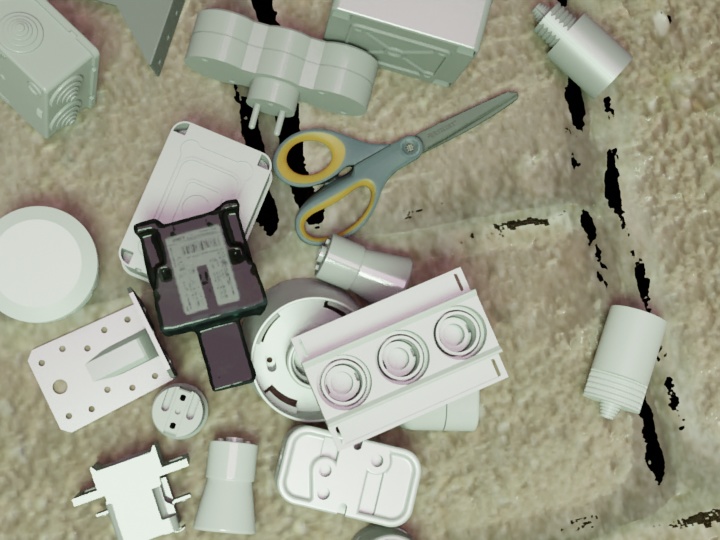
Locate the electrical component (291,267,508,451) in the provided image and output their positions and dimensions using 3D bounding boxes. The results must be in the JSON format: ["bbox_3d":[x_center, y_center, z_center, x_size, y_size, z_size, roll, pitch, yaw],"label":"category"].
[{"bbox_3d":[0.025,0.059,0.716,0.121,0.063,0.078,-23,85,-7],"label":"electrical component"}]

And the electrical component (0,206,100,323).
[{"bbox_3d":[-0.223,-0.002,0.755,0.080,0.051,0.080,1,83,-7],"label":"electrical component"}]

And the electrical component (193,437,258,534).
[{"bbox_3d":[-0.092,0.151,0.759,0.044,0.044,0.065,7,78,-6],"label":"electrical component"}]

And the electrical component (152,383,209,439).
[{"bbox_3d":[-0.127,0.099,0.757,0.040,0.046,0.040,1,83,-7],"label":"electrical component"}]

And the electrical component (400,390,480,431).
[{"bbox_3d":[0.052,0.068,0.779,0.059,0.054,0.095,2,83,-7],"label":"electrical component"}]

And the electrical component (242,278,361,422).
[{"bbox_3d":[-0.036,0.059,0.776,0.099,0.064,0.099,-1,97,-10],"label":"electrical component"}]

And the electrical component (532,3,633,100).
[{"bbox_3d":[0.165,-0.175,0.827,0.081,0.043,0.043,42,80,0],"label":"electrical component"}]

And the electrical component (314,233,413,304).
[{"bbox_3d":[0.000,0.000,0.782,0.065,0.044,0.044,23,81,-10],"label":"electrical component"}]

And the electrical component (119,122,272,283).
[{"bbox_3d":[-0.116,-0.039,0.770,0.078,0.057,0.113,22,81,-4],"label":"electrical component"}]

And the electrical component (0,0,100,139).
[{"bbox_3d":[-0.232,-0.148,0.749,0.100,0.099,0.048,44,68,0],"label":"electrical component"}]

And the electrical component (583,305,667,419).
[{"bbox_3d":[0.196,0.072,0.801,0.043,0.043,0.081,20,81,-4],"label":"electrical component"}]

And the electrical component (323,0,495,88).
[{"bbox_3d":[0.032,-0.183,0.779,0.109,0.109,0.056,15,84,-5],"label":"electrical component"}]

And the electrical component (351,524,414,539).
[{"bbox_3d":[0.019,0.209,0.761,0.055,0.047,0.055,1,83,-7],"label":"electrical component"}]

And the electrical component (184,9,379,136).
[{"bbox_3d":[-0.061,-0.135,0.790,0.138,0.052,0.073,15,82,-5],"label":"electrical component"}]

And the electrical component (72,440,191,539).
[{"bbox_3d":[-0.154,0.158,0.749,0.081,0.042,0.063,-18,87,-8],"label":"electrical component"}]

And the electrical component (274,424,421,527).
[{"bbox_3d":[-0.010,0.144,0.759,0.095,0.059,0.053,15,82,-5],"label":"electrical component"}]
